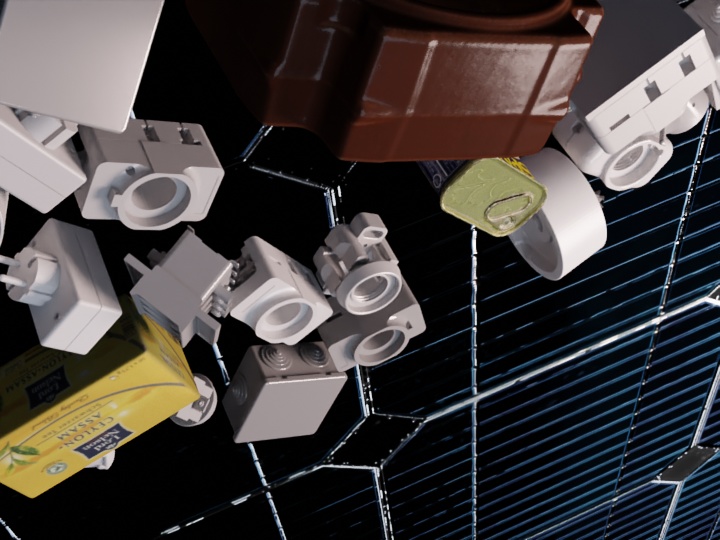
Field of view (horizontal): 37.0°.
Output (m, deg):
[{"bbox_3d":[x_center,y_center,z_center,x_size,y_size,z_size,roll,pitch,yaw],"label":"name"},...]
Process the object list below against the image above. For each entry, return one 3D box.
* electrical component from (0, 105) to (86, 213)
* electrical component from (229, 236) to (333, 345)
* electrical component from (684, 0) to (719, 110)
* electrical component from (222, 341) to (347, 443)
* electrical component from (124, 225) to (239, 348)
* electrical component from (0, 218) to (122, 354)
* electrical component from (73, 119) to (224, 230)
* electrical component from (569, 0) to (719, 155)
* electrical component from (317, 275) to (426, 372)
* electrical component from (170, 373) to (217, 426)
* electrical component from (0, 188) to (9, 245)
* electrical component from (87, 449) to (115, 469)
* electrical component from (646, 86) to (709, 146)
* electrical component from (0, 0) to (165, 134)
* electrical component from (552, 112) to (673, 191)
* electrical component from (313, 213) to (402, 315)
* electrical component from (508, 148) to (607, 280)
[{"bbox_3d":[-0.201,-0.089,0.664,0.076,0.047,0.083,-36,145,10],"label":"electrical component"},{"bbox_3d":[-0.070,0.021,0.885,0.050,0.055,0.089,-39,144,13],"label":"electrical component"},{"bbox_3d":[0.294,-0.182,0.877,0.061,0.061,0.096,-37,144,11],"label":"electrical component"},{"bbox_3d":[-0.073,0.112,1.001,0.100,0.048,0.099,-1,136,-34],"label":"electrical component"},{"bbox_3d":[-0.128,0.014,0.787,0.063,0.079,0.121,-52,-179,-12],"label":"electrical component"},{"bbox_3d":[-0.217,0.007,0.740,0.047,0.083,0.076,-45,142,21],"label":"electrical component"},{"bbox_3d":[-0.144,-0.064,0.726,0.089,0.055,0.050,0,136,-34],"label":"electrical component"},{"bbox_3d":[0.161,-0.162,0.733,0.089,0.150,0.062,-37,143,11],"label":"electrical component"},{"bbox_3d":[0.009,0.048,0.972,0.089,0.055,0.050,-26,145,-4],"label":"electrical component"},{"bbox_3d":[-0.156,0.109,0.937,0.048,0.066,0.055,-66,154,-11],"label":"electrical component"},{"bbox_3d":[-0.273,-0.040,0.682,0.099,0.064,0.099,-10,130,-13],"label":"electrical component"},{"bbox_3d":[-0.246,0.151,0.937,0.062,0.048,0.048,-1,138,-15],"label":"electrical component"},{"bbox_3d":[0.240,-0.135,0.867,0.077,0.079,0.043,35,142,-28],"label":"electrical component"},{"bbox_3d":[-0.169,-0.133,0.605,0.100,0.048,0.099,10,102,-42],"label":"electrical component"},{"bbox_3d":[0.219,-0.108,0.920,0.095,0.059,0.053,10,129,-42],"label":"electrical component"},{"bbox_3d":[0.000,0.000,0.905,0.058,0.057,0.078,6,132,-40],"label":"electrical component"},{"bbox_3d":[0.165,-0.053,0.915,0.060,0.108,0.108,-30,146,-11],"label":"electrical component"}]
